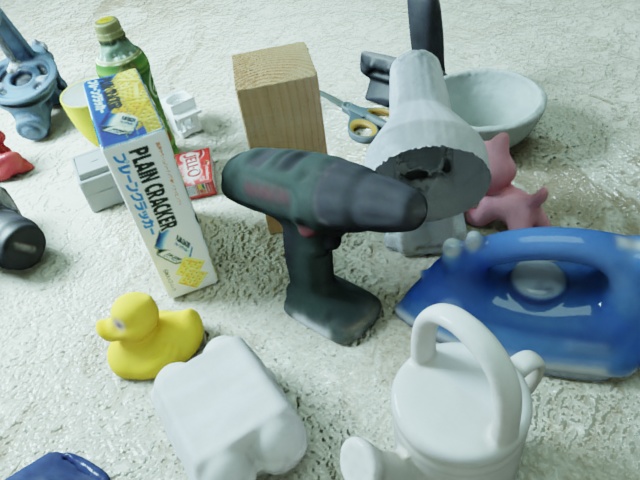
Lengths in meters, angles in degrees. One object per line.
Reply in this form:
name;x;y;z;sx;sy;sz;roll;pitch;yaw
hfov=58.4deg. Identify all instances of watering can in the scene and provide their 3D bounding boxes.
watering can;0.097;0.129;0.417;0.100;0.194;0.173;23;51;30

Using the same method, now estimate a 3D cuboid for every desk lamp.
desk lamp;0.109;-0.081;0.626;0.118;0.214;0.203;-4;43;6

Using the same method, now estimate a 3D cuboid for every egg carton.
egg carton;-0.082;0.156;0.511;0.107;0.069;0.150;-29;46;-20

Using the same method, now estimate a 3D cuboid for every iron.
iron;0.196;0.039;0.537;0.257;0.142;0.118;4;44;13

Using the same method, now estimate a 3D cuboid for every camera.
camera;-0.430;-0.006;0.722;0.136;0.101;0.143;19;49;27

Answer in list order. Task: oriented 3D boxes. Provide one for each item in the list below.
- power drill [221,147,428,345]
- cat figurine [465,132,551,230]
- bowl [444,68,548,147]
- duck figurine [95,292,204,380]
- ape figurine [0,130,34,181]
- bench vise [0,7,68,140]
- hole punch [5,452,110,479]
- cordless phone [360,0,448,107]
power drill;0.005;0.002;0.559;0.228;0.209;0.076;25;52;31
cat figurine;0.210;-0.064;0.662;0.067;0.118;0.127;-30;47;-21
bowl;0.227;-0.171;0.805;0.167;0.075;0.167;-5;43;5
duck figurine;-0.177;0.088;0.588;0.104;0.086;0.077;-18;43;-9
ape figurine;-0.502;-0.143;0.887;0.076;0.092;0.077;-22;44;-14
bench vise;-0.516;-0.304;0.968;0.122;0.220;0.206;-23;44;-15
hole punch;-0.212;0.220;0.449;0.108;0.091;0.101;18;49;26
cordless phone;0.130;-0.299;0.878;0.147;0.185;0.094;23;52;30
